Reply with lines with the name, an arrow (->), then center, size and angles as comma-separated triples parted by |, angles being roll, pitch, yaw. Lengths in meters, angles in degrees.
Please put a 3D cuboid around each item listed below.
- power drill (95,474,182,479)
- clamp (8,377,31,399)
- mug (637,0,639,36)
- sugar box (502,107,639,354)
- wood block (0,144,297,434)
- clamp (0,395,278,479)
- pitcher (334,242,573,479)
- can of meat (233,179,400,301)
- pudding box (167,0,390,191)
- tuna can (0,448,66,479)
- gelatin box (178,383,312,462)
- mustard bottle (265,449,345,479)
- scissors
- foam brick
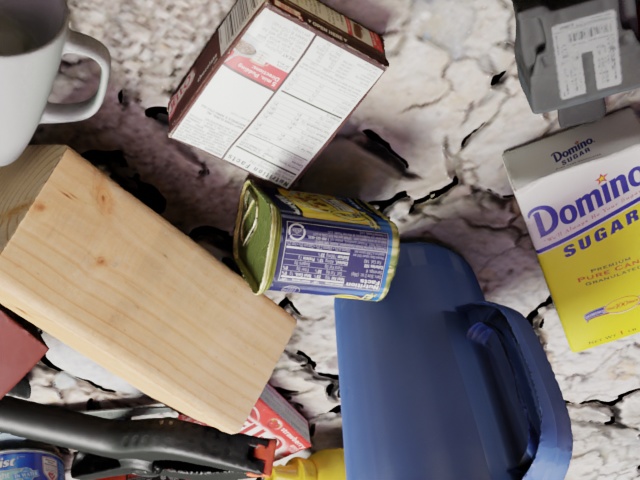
power drill -> -0.137, 0.255, 0.931 | 0.184, 0.057, 0.187 | -15, 135, 3
clamp -> -0.292, 0.101, 0.749 | 0.039, 0.120, 0.171 | 5, 142, 43
mug -> 0.231, -0.124, 0.618 | 0.081, 0.093, 0.117 | -12, 102, 11
sugar box -> 0.196, -0.001, 0.745 | 0.093, 0.048, 0.176 | -20, 132, 11
wood block -> -0.126, 0.034, 0.686 | 0.205, 0.090, 0.091 | 40, 161, -34
clamp -> -0.136, 0.148, 0.771 | 0.210, 0.036, 0.164 | -2, 154, 24
pitcher -> 0.080, 0.109, 0.697 | 0.149, 0.243, 0.145 | -17, 132, 8
can of meat -> -0.005, 0.001, 0.685 | 0.083, 0.102, 0.057 | 6, 104, -17
pudding box -> -0.027, -0.092, 0.641 | 0.090, 0.039, 0.114 | 23, 128, -27
tuna can -> -0.250, 0.202, 0.868 | 0.086, 0.034, 0.086 | -10, 148, -6
gelatin box -> -0.061, 0.149, 0.860 | 0.073, 0.030, 0.089 | -27, 130, 17
mustard bottle -> 0.038, 0.217, 0.904 | 0.191, 0.058, 0.096 | 18, 133, -30
scissors -> -0.223, 0.156, 0.857 | 0.201, 0.016, 0.096 | 6, 132, -12
foam brick -> -0.227, 0.061, 0.718 | 0.051, 0.078, 0.053 | -44, 129, -7
